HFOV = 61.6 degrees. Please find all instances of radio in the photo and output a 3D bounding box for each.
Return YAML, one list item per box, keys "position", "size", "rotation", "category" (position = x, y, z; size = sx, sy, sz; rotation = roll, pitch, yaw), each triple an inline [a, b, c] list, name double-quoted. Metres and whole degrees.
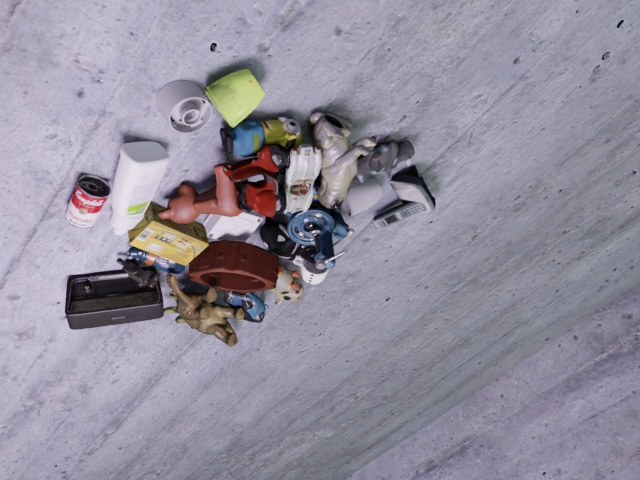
- position: [-0.524, 0.146, 1.376]
  size: [0.230, 0.131, 0.073]
  rotation: [-5, 138, -19]
  category: "radio"

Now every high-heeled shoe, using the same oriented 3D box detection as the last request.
- position: [-0.095, 0.023, 1.418]
  size: [0.086, 0.145, 0.248]
  rotation: [-24, 140, 5]
  category: "high-heeled shoe"

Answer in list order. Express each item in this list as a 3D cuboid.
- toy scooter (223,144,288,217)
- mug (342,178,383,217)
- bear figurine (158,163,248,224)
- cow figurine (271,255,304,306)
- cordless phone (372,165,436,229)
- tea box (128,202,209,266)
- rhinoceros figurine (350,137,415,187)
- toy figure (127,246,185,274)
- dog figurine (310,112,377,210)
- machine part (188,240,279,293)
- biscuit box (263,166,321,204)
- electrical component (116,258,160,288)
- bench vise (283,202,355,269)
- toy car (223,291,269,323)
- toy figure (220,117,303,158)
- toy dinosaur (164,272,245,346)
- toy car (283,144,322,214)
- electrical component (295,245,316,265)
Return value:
- position: [-0.140, -0.122, 1.156]
  size: [0.135, 0.075, 0.183]
  rotation: [-9, 133, -15]
  category: "toy scooter"
- position: [0.111, -0.110, 1.411]
  size: [0.107, 0.081, 0.109]
  rotation: [-26, 137, -8]
  category: "mug"
- position: [-0.269, -0.104, 1.234]
  size: [0.196, 0.131, 0.120]
  rotation: [0, -176, 19]
  category: "bear figurine"
- position: [-0.118, 0.126, 1.571]
  size: [0.127, 0.085, 0.194]
  rotation: [-19, 138, 35]
  category: "cow figurine"
- position: [0.210, -0.105, 1.463]
  size: [0.184, 0.089, 0.146]
  rotation: [-28, 142, 15]
  category: "cordless phone"
- position: [-0.369, -0.012, 1.311]
  size: [0.098, 0.068, 0.169]
  rotation: [-37, 140, 21]
  category: "tea box"
- position: [0.143, -0.191, 1.333]
  size: [0.190, 0.073, 0.112]
  rotation: [-27, 141, 7]
  category: "rhinoceros figurine"
- position: [-0.417, 0.044, 1.365]
  size: [0.064, 0.058, 0.154]
  rotation: [-41, 135, 22]
  category: "toy figure"
- position: [0.016, -0.178, 1.237]
  size: [0.190, 0.172, 0.121]
  rotation: [-53, 172, 30]
  category: "dog figurine"
- position: [-0.223, 0.071, 1.404]
  size: [0.201, 0.087, 0.201]
  rotation: [-12, 152, 38]
  category: "machine part"
- position: [-0.036, -0.140, 1.319]
  size: [0.202, 0.063, 0.059]
  rotation: [11, 131, -35]
  category: "biscuit box"
- position: [-0.458, 0.079, 1.360]
  size: [0.045, 0.102, 0.078]
  rotation: [-56, 167, -24]
  category: "electrical component"
- position: [0.005, -0.010, 1.358]
  size: [0.129, 0.241, 0.223]
  rotation: [-36, 130, 22]
  category: "bench vise"
- position: [-0.213, 0.171, 1.575]
  size: [0.109, 0.103, 0.161]
  rotation: [12, 149, 20]
  category: "toy car"
- position: [-0.124, -0.220, 1.170]
  size: [0.180, 0.082, 0.089]
  rotation: [-13, 158, -20]
  category: "toy figure"
- position: [-0.316, 0.219, 1.525]
  size: [0.199, 0.105, 0.470]
  rotation: [10, 149, 30]
  category: "toy dinosaur"
- position: [-0.046, -0.136, 1.215]
  size: [0.073, 0.056, 0.201]
  rotation: [-7, 144, -19]
  category: "toy car"
- position: [-0.011, 0.038, 1.524]
  size: [0.047, 0.075, 0.119]
  rotation: [-64, 160, 6]
  category: "electrical component"
